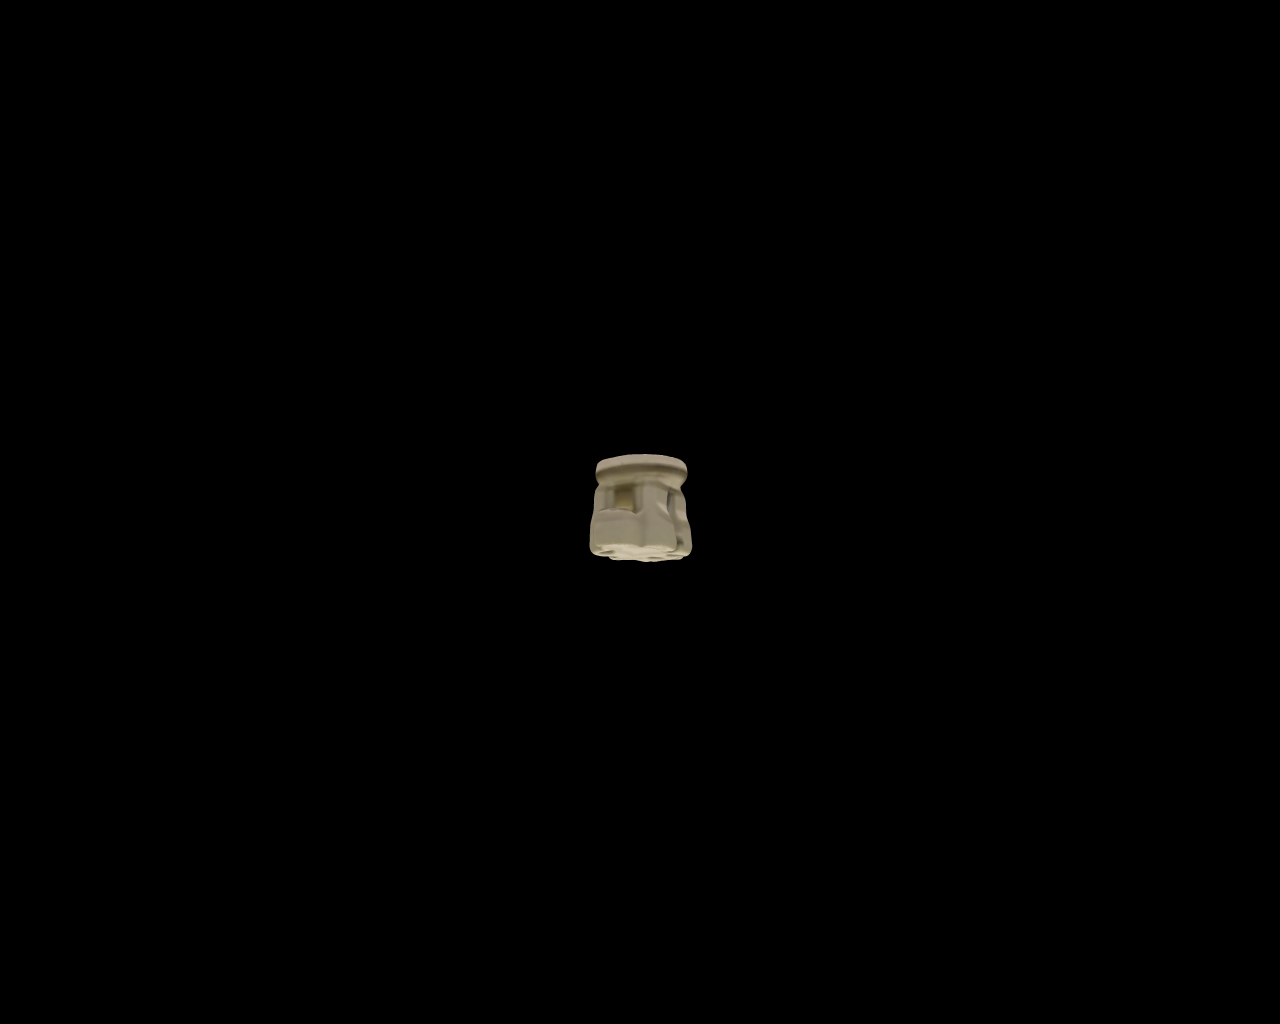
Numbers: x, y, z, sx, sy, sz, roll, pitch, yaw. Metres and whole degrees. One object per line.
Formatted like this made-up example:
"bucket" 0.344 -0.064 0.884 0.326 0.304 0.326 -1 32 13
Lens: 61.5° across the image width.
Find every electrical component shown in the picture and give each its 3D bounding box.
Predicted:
"electrical component" 0.001 -0.003 0.650 0.058 0.057 0.078 -6 -13 27
